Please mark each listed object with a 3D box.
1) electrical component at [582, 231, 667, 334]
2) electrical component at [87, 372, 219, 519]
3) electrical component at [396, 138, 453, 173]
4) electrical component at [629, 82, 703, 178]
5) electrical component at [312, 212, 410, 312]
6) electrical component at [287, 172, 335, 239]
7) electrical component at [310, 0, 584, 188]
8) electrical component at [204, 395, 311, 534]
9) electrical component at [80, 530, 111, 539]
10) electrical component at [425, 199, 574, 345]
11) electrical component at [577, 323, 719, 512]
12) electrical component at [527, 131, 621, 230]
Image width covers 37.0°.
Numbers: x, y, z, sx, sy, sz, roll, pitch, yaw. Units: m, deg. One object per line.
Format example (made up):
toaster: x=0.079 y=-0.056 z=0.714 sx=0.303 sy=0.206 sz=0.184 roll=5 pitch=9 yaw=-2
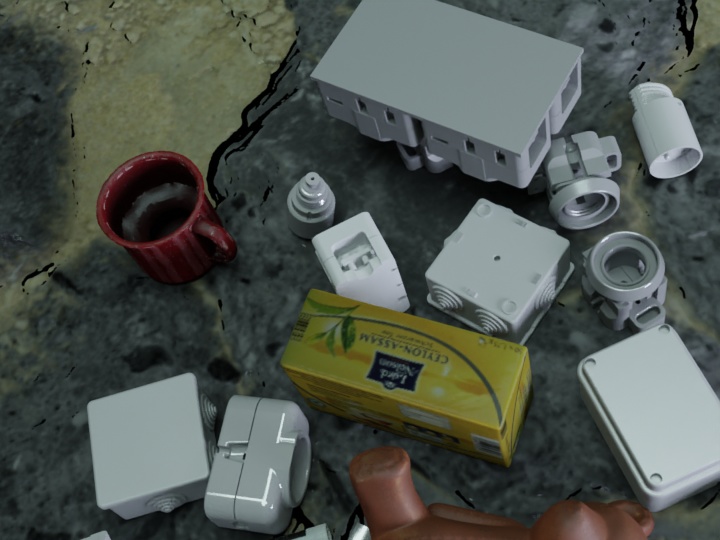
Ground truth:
electrical component: x=0.202 y=0.006 z=0.822 sx=0.058 sy=0.057 sz=0.078 roll=-31 pitch=60 yaw=-5
electrical component: x=-0.157 y=0.138 z=0.833 sx=0.100 sy=0.048 sz=0.099 roll=-16 pitch=60 yaw=3
electrical component: x=0.068 y=-0.125 z=0.920 sx=0.078 sy=0.057 sz=0.058 roll=-26 pitch=60 yaw=-2
electrical component: x=0.249 y=-0.121 z=0.887 sx=0.043 sy=0.043 sz=0.081 roll=-13 pitch=60 yaw=5
electrical component: x=0.000 y=0.000 z=0.849 sx=0.050 sy=0.089 sz=0.055 roll=-26 pitch=60 yaw=-3
electrical component: x=-0.041 y=-0.057 z=0.899 sx=0.040 sy=0.078 sz=0.040 roll=2 pitch=65 yaw=-4
electrical component: x=0.071 y=-0.147 z=0.862 sx=0.186 sy=0.060 sz=0.105 roll=24 pitch=70 yaw=22
electrical component: x=-0.073 y=0.146 z=0.808 sx=0.059 sy=0.053 sz=0.095 roll=4 pitch=63 yaw=14
electrical component: x=-0.190 y=0.240 z=0.741 sx=0.079 sy=0.063 sz=0.121 roll=-19 pitch=21 yaw=2
electrical component: x=0.110 y=0.001 z=0.849 sx=0.100 sy=0.048 sz=0.099 roll=29 pitch=71 yaw=24
electrical component: x=0.213 y=0.104 z=0.767 sx=0.078 sy=0.057 sz=0.113 roll=-24 pitch=60 yaw=-1
electrical component: x=0.176 y=-0.070 z=0.868 sx=0.078 sy=0.058 sz=0.057 roll=-14 pitch=58 yaw=4
